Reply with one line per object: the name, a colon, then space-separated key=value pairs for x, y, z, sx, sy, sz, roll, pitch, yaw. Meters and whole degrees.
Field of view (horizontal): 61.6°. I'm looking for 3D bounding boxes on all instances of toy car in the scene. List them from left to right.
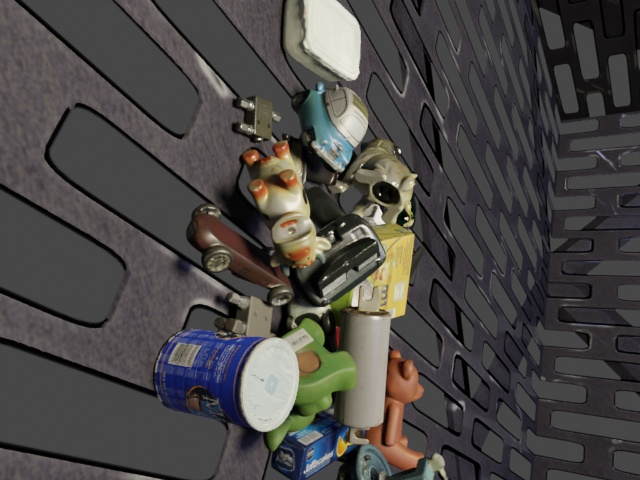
toy car: x=-0.103 y=0.027 z=0.719 sx=0.202 sy=0.053 sz=0.089 roll=40 pitch=17 yaw=-51
toy car: x=-0.002 y=0.182 z=0.863 sx=0.056 sy=0.074 sz=0.201 roll=-77 pitch=156 yaw=-70
toy car: x=0.024 y=-0.190 z=0.855 sx=0.109 sy=0.103 sz=0.162 roll=39 pitch=28 yaw=-36

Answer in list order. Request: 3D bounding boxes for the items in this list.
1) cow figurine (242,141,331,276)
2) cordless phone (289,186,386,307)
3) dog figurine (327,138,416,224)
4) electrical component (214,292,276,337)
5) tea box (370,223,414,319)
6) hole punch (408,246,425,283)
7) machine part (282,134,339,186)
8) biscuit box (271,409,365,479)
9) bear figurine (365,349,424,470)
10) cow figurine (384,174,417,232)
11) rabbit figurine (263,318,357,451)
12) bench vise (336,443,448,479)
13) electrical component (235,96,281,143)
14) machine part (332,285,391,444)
cow figurine: x=-0.049 y=-0.039 z=0.734 sx=0.195 sy=0.085 sz=0.127 roll=-111 pitch=179 yaw=-53
cordless phone: x=-0.002 y=-0.002 z=0.833 sx=0.146 sy=0.184 sz=0.088 roll=-35 pitch=149 yaw=-11
dog figurine: x=0.125 y=-0.134 z=0.989 sx=0.190 sy=0.173 sz=0.121 roll=-56 pitch=134 yaw=-35
electrical component: x=-0.102 y=0.119 z=0.742 sx=0.102 sy=0.045 sz=0.078 roll=26 pitch=59 yaw=-54
tea box: x=0.107 y=0.061 z=0.977 sx=0.098 sy=0.068 sz=0.169 roll=-10 pitch=116 yaw=-30
hole punch: x=0.145 y=0.059 z=1.104 sx=0.142 sy=0.092 sz=0.115 roll=-45 pitch=156 yaw=-51
machine part: x=-0.018 y=-0.123 z=0.887 sx=0.138 sy=0.039 sz=0.084 roll=11 pitch=72 yaw=-54
biscuit box: x=0.004 y=0.322 z=0.877 sx=0.202 sy=0.059 sz=0.062 roll=-1 pitch=103 yaw=-56
bear figurine: x=0.155 y=0.324 z=1.037 sx=0.132 sy=0.120 sz=0.196 roll=27 pitch=83 yaw=-14
cow figurine: x=0.159 y=-0.089 z=1.088 sx=0.098 sy=0.068 sz=0.167 roll=119 pitch=-25 yaw=-67
rabbit figurine: x=-0.034 y=0.229 z=0.773 sx=0.159 sy=0.121 sz=0.170 roll=-35 pitch=147 yaw=-37
bench vise: x=0.092 y=0.413 z=0.878 sx=0.129 sy=0.241 sz=0.223 roll=60 pitch=22 yaw=0
electrical component: x=-0.090 y=-0.175 z=0.789 sx=0.094 sy=0.021 sz=0.063 roll=5 pitch=86 yaw=-58
machine part: x=0.063 y=0.189 z=0.812 sx=0.079 sy=0.079 sz=0.243 roll=-1 pitch=97 yaw=-57
